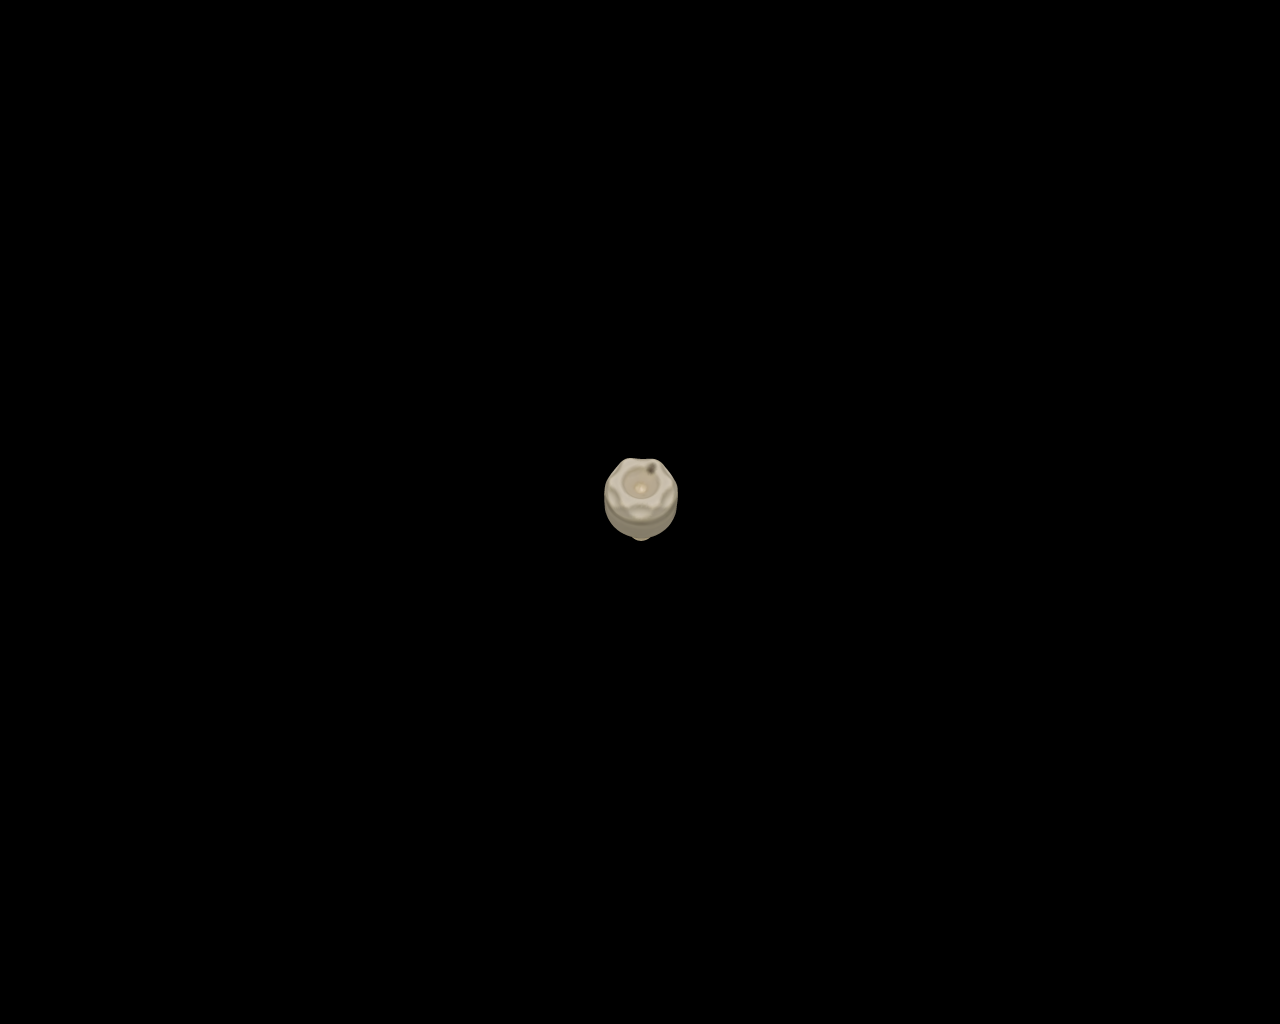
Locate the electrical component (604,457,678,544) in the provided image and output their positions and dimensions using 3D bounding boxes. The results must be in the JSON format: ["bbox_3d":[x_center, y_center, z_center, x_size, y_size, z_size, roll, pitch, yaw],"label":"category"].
[{"bbox_3d":[0.001,-0.003,0.650,0.043,0.043,0.062,0,-30,0],"label":"electrical component"}]
